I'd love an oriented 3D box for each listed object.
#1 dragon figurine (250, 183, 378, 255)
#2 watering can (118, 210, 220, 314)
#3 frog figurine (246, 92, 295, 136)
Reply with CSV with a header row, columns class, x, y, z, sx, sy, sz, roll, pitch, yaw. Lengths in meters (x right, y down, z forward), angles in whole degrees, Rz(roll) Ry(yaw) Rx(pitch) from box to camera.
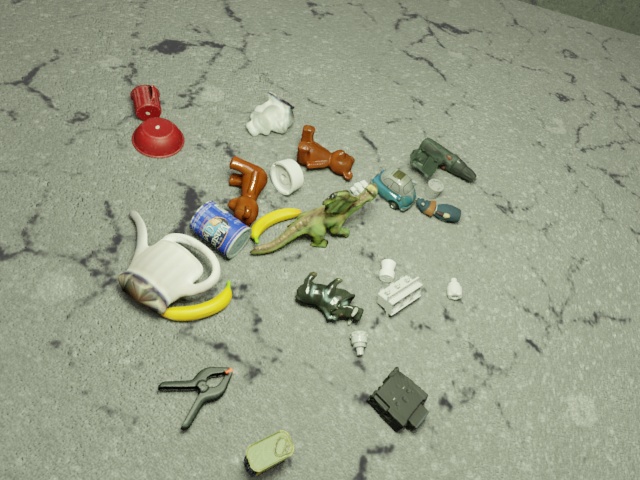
class,x,y,z,sx,sy,sz,roll,pitch,yaw
dragon figurine,0.004,-0.074,1.466,0.414,0.237,0.123,-23,69,-31
watering can,-0.428,0.056,1.336,0.350,0.101,0.229,27,51,19
frog figurine,-0.170,-0.408,1.758,0.137,0.122,0.159,37,89,1
